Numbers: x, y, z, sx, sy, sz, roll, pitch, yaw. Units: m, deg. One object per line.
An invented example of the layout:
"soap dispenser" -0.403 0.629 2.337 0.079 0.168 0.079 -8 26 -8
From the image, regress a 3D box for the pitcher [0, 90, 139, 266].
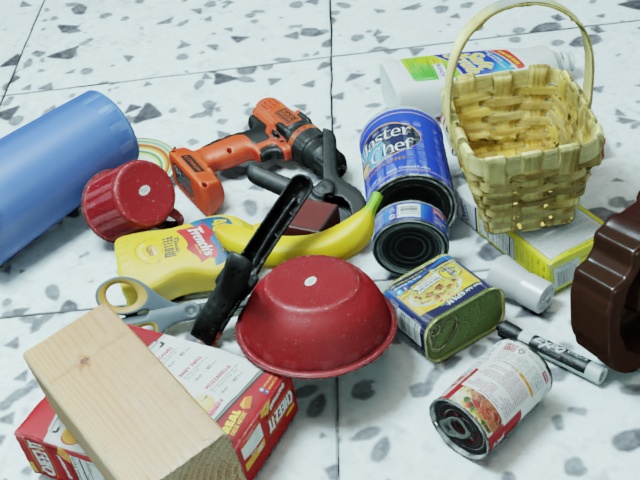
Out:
"pitcher" -0.350 -0.080 1.311 0.242 0.145 0.149 -38 61 -24

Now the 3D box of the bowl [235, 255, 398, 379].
"bowl" -0.006 0.062 1.039 0.162 0.055 0.162 -4 34 2

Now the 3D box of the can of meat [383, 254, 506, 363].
"can of meat" 0.125 0.068 1.099 0.102 0.057 0.084 -27 40 -21

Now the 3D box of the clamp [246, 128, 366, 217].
"clamp" 0.008 -0.060 1.258 0.120 0.039 0.172 -39 66 -15

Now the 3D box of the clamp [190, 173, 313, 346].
"clamp" -0.085 0.042 1.065 0.036 0.210 0.164 35 33 2

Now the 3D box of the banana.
"banana" -0.022 0.001 1.133 0.198 0.037 0.069 -10 59 20

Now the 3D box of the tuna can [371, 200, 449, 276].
"tuna can" 0.098 -0.001 1.163 0.086 0.086 0.033 -4 41 8

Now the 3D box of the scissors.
"scissors" -0.155 0.063 1.160 0.201 0.016 0.096 -24 84 -13

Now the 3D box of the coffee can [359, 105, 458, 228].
"coffee can" 0.100 -0.076 1.240 0.103 0.103 0.140 -7 40 4

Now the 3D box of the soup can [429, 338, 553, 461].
"soup can" 0.159 0.146 0.989 0.069 0.068 0.102 28 52 37

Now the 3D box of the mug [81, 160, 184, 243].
"mug" -0.214 -0.042 1.266 0.082 0.117 0.093 -17 47 54

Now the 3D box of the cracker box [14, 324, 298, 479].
"cracker box" -0.152 0.174 1.021 0.214 0.072 0.164 11 43 25

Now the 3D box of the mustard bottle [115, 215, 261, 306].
"mustard bottle" -0.133 0.017 1.214 0.191 0.058 0.096 -14 43 -5

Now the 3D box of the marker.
"marker" 0.226 0.109 1.057 0.121 0.020 0.020 26 51 35

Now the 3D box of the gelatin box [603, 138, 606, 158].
"gelatin box" 0.303 -0.130 1.318 0.073 0.030 0.089 -10 39 -2

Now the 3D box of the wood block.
"wood block" -0.159 0.156 0.914 0.090 0.090 0.206 -33 46 -19

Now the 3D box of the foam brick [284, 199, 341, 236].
"foam brick" -0.008 0.001 1.191 0.053 0.078 0.051 12 42 23

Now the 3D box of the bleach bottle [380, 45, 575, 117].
"bleach bottle" 0.213 -0.219 1.422 0.250 0.068 0.102 -12 39 -6

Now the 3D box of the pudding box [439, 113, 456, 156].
"pudding box" 0.208 -0.125 1.291 0.113 0.039 0.090 16 32 -15

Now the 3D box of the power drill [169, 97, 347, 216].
"power drill" -0.081 -0.100 1.347 0.187 0.057 0.185 -26 43 -22

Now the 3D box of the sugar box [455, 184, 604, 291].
"sugar box" 0.237 -0.019 1.188 0.093 0.048 0.176 -24 38 -17
